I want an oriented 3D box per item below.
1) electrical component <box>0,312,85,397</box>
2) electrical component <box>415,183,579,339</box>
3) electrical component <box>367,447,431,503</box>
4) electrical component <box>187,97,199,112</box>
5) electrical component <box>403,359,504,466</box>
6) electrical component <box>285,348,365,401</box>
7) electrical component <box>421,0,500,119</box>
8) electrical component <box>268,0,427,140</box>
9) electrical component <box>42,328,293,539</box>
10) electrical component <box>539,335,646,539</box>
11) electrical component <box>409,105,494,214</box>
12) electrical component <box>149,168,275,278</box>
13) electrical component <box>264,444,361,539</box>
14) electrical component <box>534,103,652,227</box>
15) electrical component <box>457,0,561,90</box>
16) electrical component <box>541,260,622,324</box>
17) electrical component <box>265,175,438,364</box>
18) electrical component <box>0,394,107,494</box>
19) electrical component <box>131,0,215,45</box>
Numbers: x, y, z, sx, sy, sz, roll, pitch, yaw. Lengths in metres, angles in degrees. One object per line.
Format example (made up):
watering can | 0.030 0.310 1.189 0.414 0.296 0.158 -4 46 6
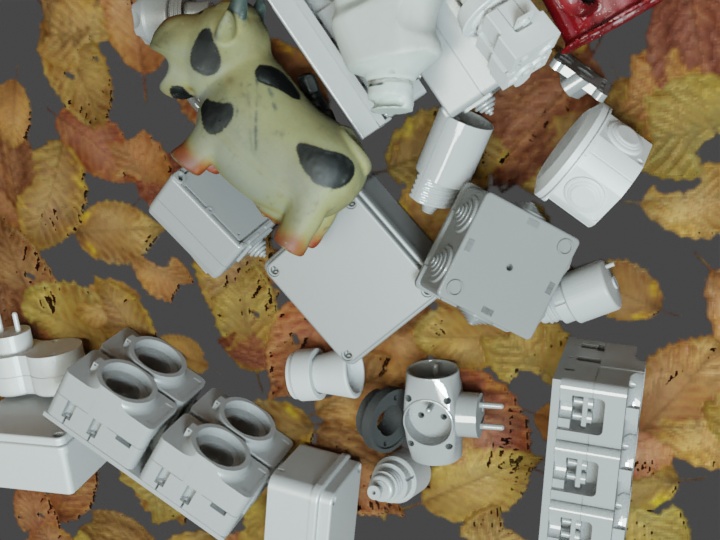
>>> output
electrical component | -0.320 0.074 0.995 0.138 0.052 0.073 -2 107 19
electrical component | 0.102 -0.006 0.795 0.100 0.048 0.099 26 92 -17
electrical component | 0.029 0.175 0.899 0.040 0.078 0.040 3 97 27
electrical component | -0.106 -0.149 0.852 0.062 0.048 0.048 -42 91 19
electrical component | 0.078 0.117 0.878 0.079 0.044 0.077 2 108 18
electrical component | -0.029 0.087 0.904 0.055 0.045 0.045 -6 106 21
electrical component | 0.076 -0.157 0.777 0.061 0.062 0.096 -32 95 25
electrical component | -0.007 -0.165 0.801 0.063 0.078 0.121 -34 95 3
electrical component | -0.160 0.134 0.931 0.186 0.105 0.060 34 115 5
electrical component | 0.179 0.139 0.825 0.062 0.089 0.150 7 110 17
electrical component | 0.066 -0.080 0.817 0.043 0.043 0.081 26 114 9
electrical component | -0.115 -0.041 0.876 0.096 0.062 0.061 46 135 0
electrical component | -0.041 0.219 0.934 0.057 0.078 0.113 12 111 18
electrical component | 0.165 -0.074 0.765 0.051 0.080 0.080 36 115 -1
electrical component | 0.097 -0.159 0.713 0.048 0.066 0.055 -32 78 -13
electrical component | 0.162 0.021 0.819 0.078 0.040 0.040 -23 99 24
electrical component | 0.000 0.000 0.859 0.109 0.056 0.108 -40 92 26
electrical component | -0.283 0.150 0.977 0.109 0.108 0.056 2 111 18
electrical component | -0.145 -0.200 0.849 0.062 0.043 0.043 -1 107 17
